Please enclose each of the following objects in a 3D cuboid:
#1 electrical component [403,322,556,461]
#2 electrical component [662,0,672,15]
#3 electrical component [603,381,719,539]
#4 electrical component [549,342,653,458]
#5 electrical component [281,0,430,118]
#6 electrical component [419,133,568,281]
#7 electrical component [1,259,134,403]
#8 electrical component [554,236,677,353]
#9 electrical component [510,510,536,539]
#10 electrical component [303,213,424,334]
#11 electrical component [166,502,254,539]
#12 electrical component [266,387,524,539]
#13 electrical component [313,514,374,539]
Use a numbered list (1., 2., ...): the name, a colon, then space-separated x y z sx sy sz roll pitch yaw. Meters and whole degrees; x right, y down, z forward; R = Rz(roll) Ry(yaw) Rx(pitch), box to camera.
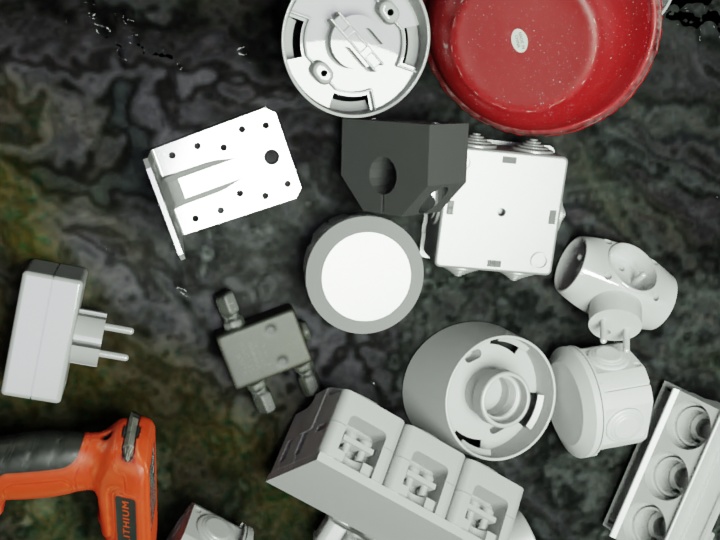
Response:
1. electrical component: 0.089 0.088 0.778 0.099 0.064 0.099 -2 96 -23
2. electrical component: 0.164 -0.203 0.735 0.099 0.064 0.099 -2 94 -22
3. electrical component: 0.243 0.155 0.802 0.063 0.079 0.121 15 99 -42
4. electrical component: 0.170 0.092 0.773 0.051 0.080 0.080 -7 102 -14
5. electrical component: -0.005 -0.149 0.702 0.099 0.064 0.099 -2 101 -10
6. electrical component: 0.093 -0.044 0.748 0.100 0.048 0.099 5 103 -8
7. electrical component: -0.190 0.043 0.714 0.076 0.047 0.083 11 99 -12
8. electrical component: 0.182 0.023 0.766 0.077 0.079 0.044 22 140 -13
9. electrical component: 0.102 0.210 0.801 0.055 0.045 0.045 -22 104 -5
10. electrical component: 0.000 0.000 0.739 0.080 0.051 0.080 -2 101 -10
11. electrical component: -0.112 0.205 0.744 0.051 0.080 0.080 31 94 -9
12. electrical component: 0.026 0.146 0.746 0.150 0.089 0.061 31 60 -14
13. electrical component: -0.005 0.219 0.776 0.078 0.058 0.057 32 93 -6
